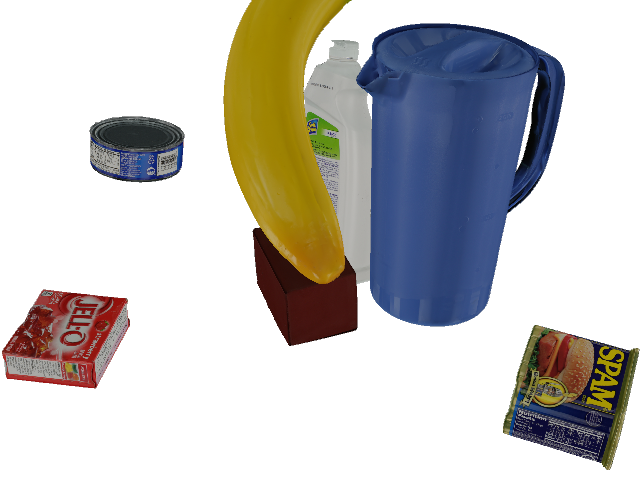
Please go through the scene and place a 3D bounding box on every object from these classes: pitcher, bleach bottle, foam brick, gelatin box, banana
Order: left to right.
[{"bbox_3d":[-0.199,0.076,0.843,0.073,0.030,0.089,6,32,7],"label":"gelatin box"},{"bbox_3d":[-0.012,-0.070,0.501,0.069,0.197,0.037,7,-34,4],"label":"banana"},{"bbox_3d":[-0.012,0.027,0.758,0.053,0.051,0.078,-14,39,-16],"label":"foam brick"},{"bbox_3d":[0.021,-0.086,1.144,0.103,0.251,0.067,17,19,38],"label":"bleach bottle"},{"bbox_3d":[0.113,-0.054,0.907,0.149,0.243,0.144,12,32,17],"label":"pitcher"}]

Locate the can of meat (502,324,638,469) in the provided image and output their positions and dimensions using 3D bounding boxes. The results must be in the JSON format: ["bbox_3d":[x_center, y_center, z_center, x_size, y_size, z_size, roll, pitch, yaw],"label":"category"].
[{"bbox_3d":[0.195,0.118,0.830,0.084,0.057,0.102,15,40,16],"label":"can of meat"}]

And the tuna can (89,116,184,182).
[{"bbox_3d":[-0.169,-0.084,0.981,0.086,0.034,0.086,6,25,-3],"label":"tuna can"}]
